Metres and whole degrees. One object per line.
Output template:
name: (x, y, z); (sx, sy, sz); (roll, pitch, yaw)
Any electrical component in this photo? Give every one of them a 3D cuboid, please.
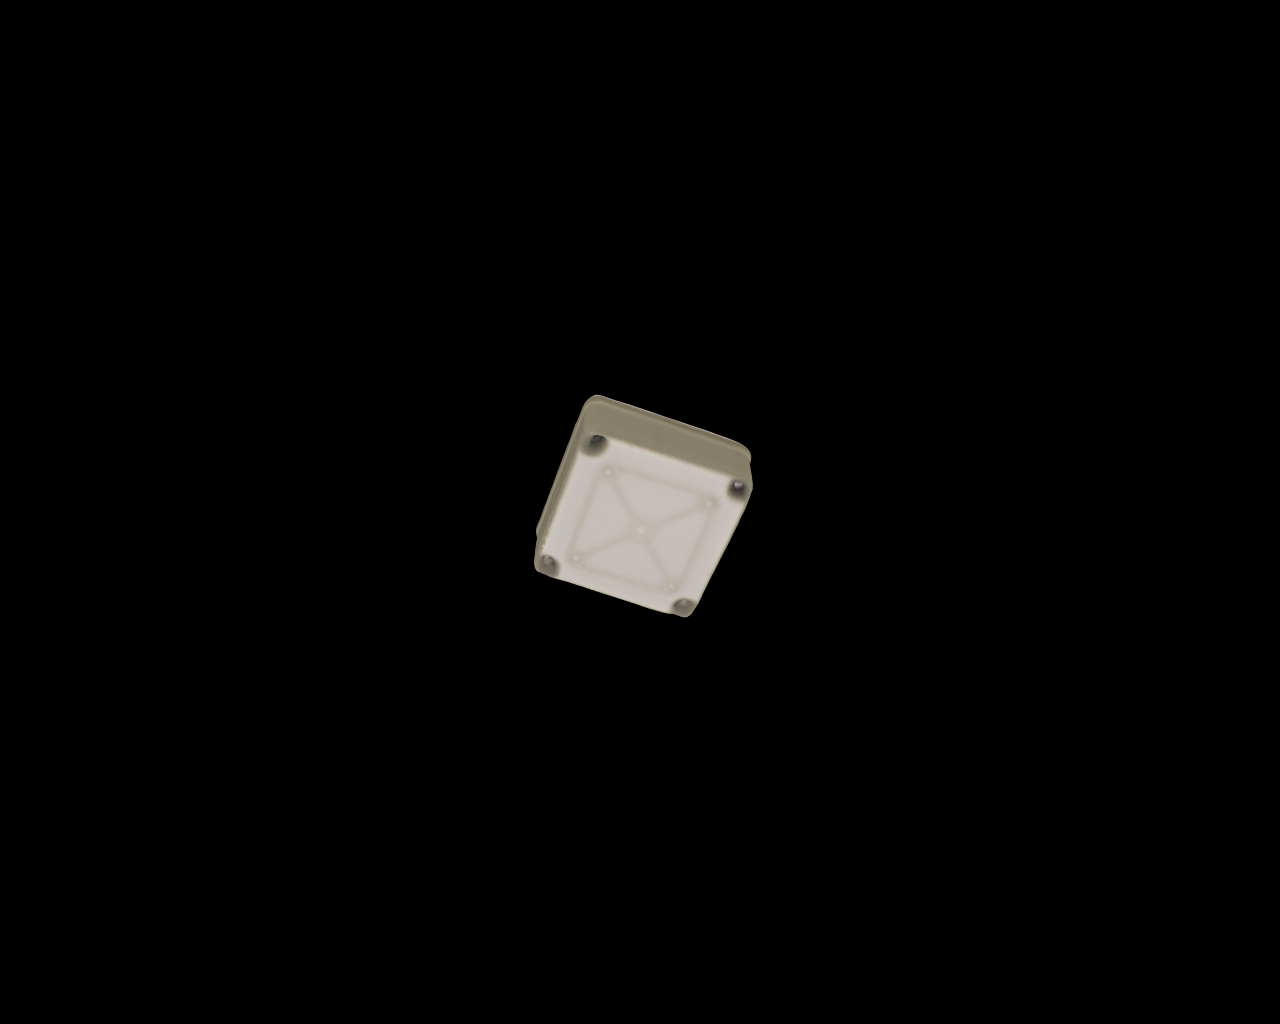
electrical component: (0.001, -0.003, 0.650); (0.109, 0.108, 0.056); (18, 29, -10)
